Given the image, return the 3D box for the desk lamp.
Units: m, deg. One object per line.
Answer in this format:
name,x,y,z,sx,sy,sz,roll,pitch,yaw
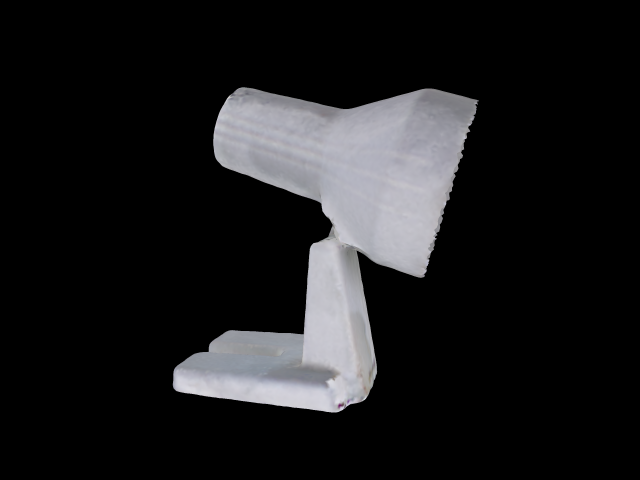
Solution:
desk lamp,0.004,0.001,0.400,0.203,0.213,0.118,2,7,14
